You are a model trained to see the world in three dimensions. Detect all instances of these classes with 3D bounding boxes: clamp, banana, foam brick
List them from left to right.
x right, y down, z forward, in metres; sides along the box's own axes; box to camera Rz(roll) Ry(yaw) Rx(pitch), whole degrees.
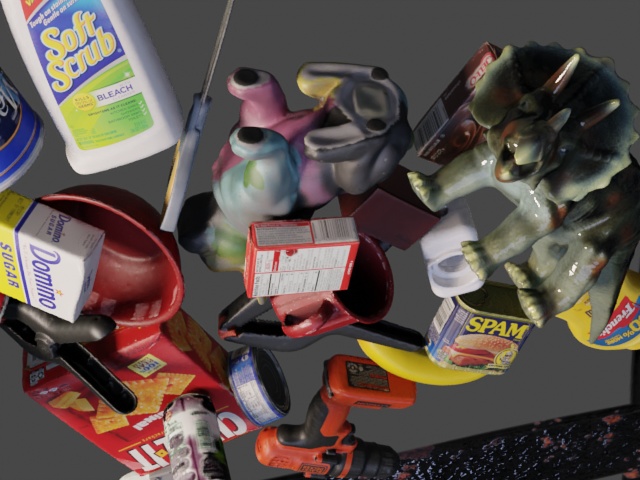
[{"bbox_3d":[-0.238,0.099,0.995,0.172,0.039,0.120,17,130,35],"label":"clamp"},{"bbox_3d":[-0.002,0.059,1.072,0.210,0.036,0.164,-6,127,1],"label":"clamp"},{"bbox_3d":[0.062,-0.035,0.973,0.078,0.051,0.053,24,128,-31],"label":"foam brick"},{"bbox_3d":[0.121,0.127,1.174,0.197,0.037,0.070,6,106,-21],"label":"banana"}]

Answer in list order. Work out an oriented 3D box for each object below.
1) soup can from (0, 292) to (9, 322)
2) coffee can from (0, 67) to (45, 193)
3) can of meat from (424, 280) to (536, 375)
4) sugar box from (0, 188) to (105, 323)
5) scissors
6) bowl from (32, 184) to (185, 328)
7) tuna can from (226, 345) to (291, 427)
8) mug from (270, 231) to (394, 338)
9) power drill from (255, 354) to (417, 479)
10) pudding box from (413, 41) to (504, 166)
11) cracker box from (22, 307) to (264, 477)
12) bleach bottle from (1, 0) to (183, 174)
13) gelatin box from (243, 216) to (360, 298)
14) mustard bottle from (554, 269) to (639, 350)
[{"bbox_3d":[-0.341,0.043,0.965,0.102,0.068,0.069,22,129,-31],"label":"soup can"},{"bbox_3d":[-0.284,-0.108,0.789,0.103,0.103,0.140,-19,137,9],"label":"coffee can"},{"bbox_3d":[0.168,0.091,1.116,0.102,0.057,0.084,10,124,-21],"label":"can of meat"},{"bbox_3d":[-0.274,-0.002,0.898,0.176,0.048,0.093,25,138,0],"label":"sugar box"},{"bbox_3d":[-0.101,-0.106,0.879,0.016,0.096,0.202,14,102,-13],"label":"scissors"},{"bbox_3d":[-0.185,0.004,0.940,0.162,0.055,0.162,13,138,12],"label":"bowl"},{"bbox_3d":[-0.064,0.151,1.124,0.034,0.086,0.086,-24,136,12],"label":"tuna can"},{"bbox_3d":[0.003,0.048,0.971,0.082,0.117,0.093,-22,115,40],"label":"mug"},{"bbox_3d":[0.038,0.214,1.232,0.184,0.057,0.188,11,134,-22],"label":"power drill"},{"bbox_3d":[0.147,-0.107,0.921,0.089,0.039,0.114,18,131,-29],"label":"pudding box"},{"bbox_3d":[-0.180,0.154,1.115,0.164,0.072,0.213,-24,137,14],"label":"cracker box"},{"bbox_3d":[-0.188,-0.164,0.779,0.102,0.068,0.250,-16,135,7],"label":"bleach bottle"},{"bbox_3d":[-0.017,0.014,0.879,0.089,0.030,0.073,-4,146,-10],"label":"gelatin box"},{"bbox_3d":[0.301,0.067,1.125,0.096,0.058,0.191,-38,131,17],"label":"mustard bottle"}]
